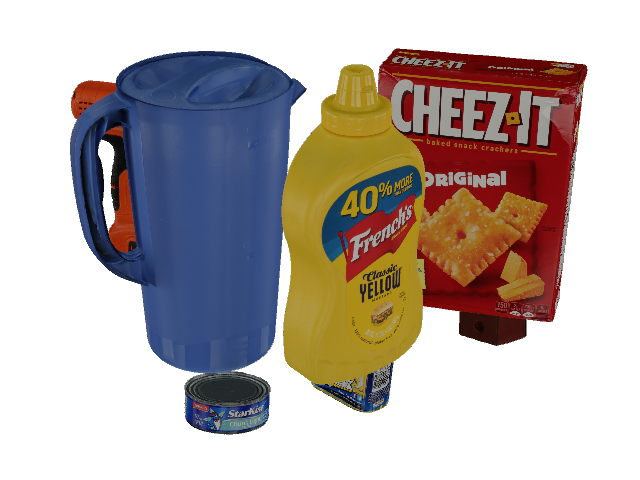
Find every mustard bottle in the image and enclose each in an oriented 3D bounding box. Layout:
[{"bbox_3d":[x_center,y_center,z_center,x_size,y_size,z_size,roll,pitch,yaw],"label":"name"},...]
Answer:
[{"bbox_3d":[0.021,-0.012,0.643,0.096,0.192,0.058,-20,34,-32],"label":"mustard bottle"}]

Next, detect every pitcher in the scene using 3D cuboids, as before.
[{"bbox_3d":[-0.098,-0.018,0.843,0.149,0.243,0.145,8,28,11],"label":"pitcher"}]

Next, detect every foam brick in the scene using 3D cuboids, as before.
[{"bbox_3d":[0.180,0.063,1.106,0.051,0.078,0.053,-14,20,-42],"label":"foam brick"}]

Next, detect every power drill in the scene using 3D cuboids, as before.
[{"bbox_3d":[-0.155,-0.067,1.072,0.185,0.188,0.057,11,30,20],"label":"power drill"}]

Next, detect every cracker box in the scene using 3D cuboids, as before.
[{"bbox_3d":[0.129,-0.045,0.905,0.164,0.214,0.072,8,24,14],"label":"cracker box"}]

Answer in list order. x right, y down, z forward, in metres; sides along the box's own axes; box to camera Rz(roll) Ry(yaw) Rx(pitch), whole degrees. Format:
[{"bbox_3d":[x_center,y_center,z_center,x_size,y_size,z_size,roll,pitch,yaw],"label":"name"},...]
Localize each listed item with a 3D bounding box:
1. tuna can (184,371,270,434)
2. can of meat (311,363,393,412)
[{"bbox_3d":[-0.093,0.161,1.063,0.086,0.034,0.086,3,14,-1],"label":"tuna can"},{"bbox_3d":[0.038,0.141,1.236,0.102,0.084,0.057,25,32,36],"label":"can of meat"}]
